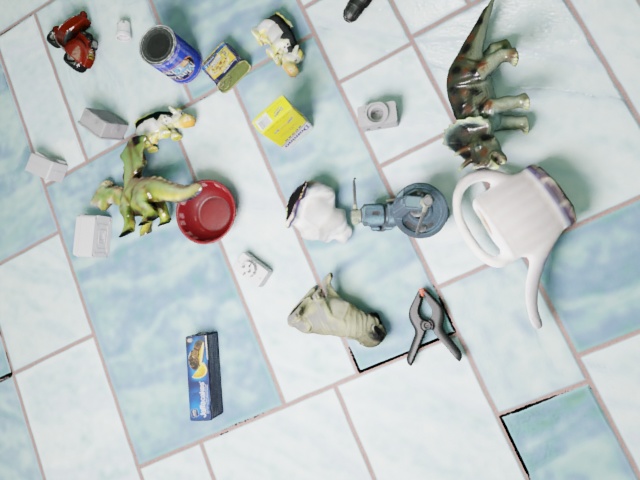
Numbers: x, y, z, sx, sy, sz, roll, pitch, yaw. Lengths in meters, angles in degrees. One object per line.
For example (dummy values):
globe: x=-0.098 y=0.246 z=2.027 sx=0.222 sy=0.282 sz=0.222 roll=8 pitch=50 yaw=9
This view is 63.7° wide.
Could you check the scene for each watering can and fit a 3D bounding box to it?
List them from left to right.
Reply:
watering can: x=0.432 y=-0.012 z=1.079 sx=0.223 sy=0.103 sz=0.351 roll=-33 pitch=77 yaw=9

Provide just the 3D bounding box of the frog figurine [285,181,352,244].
frog figurine: x=0.004 y=-0.061 z=1.212 sx=0.158 sy=0.122 sz=0.138 roll=23 pitch=81 yaw=-21

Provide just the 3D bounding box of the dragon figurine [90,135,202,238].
dragon figurine: x=-0.442 y=-0.146 z=1.276 sx=0.406 sy=0.122 sz=0.245 roll=-25 pitch=79 yaw=32
